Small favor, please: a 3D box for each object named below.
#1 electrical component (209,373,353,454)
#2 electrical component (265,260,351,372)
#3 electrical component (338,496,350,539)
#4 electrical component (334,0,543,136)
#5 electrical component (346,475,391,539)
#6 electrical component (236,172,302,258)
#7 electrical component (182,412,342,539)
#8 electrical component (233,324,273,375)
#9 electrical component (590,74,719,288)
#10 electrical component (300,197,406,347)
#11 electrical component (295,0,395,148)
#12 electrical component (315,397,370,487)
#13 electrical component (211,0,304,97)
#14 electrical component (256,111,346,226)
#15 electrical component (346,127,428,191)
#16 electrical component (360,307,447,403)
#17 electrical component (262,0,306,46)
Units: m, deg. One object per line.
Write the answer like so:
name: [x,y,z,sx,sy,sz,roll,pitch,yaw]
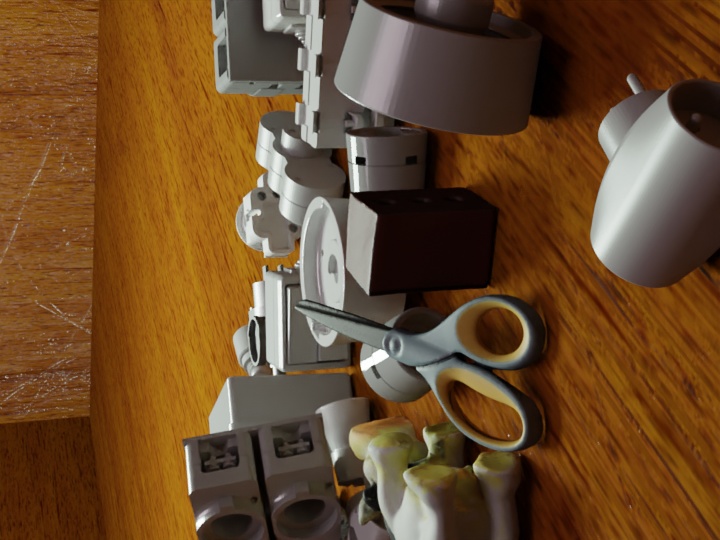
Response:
electrical component: [-0.068,0.132,0.923,0.108,0.109,0.056,122,144,-59]
electrical component: [-0.043,0.035,0.909,0.061,0.062,0.096,-165,73,-70]
electrical component: [-0.030,0.214,0.930,0.046,0.040,0.040,-140,50,-58]
electrical component: [0.045,-0.119,0.573,0.108,0.108,0.060,-125,43,-57]
electrical component: [0.012,0.188,0.796,0.079,0.043,0.077,-114,29,-49]
electrical component: [-0.086,-0.049,1.031,0.057,0.058,0.078,155,111,-66]
electrical component: [-0.068,0.206,0.837,0.060,0.105,0.186,-107,9,-50]
electrical component: [-0.109,0.092,1.140,0.078,0.040,0.040,-112,27,-44]
electrical component: [0.123,-0.047,0.442,0.077,0.044,0.079,109,152,-47]
electrical component: [0.000,0.000,0.781,0.108,0.060,0.108,177,90,-71]
electrical component: [-0.009,-0.150,0.783,0.079,0.063,0.121,-137,47,-63]
electrical component: [-0.007,0.138,0.851,0.044,0.044,0.065,129,130,-62]
electrical component: [-0.081,-0.232,0.940,0.062,0.089,0.150,172,95,-71]
electrical component: [-0.050,-0.104,0.925,0.138,0.052,0.073,-118,32,-49]
electrical component: [0.019,-0.071,0.730,0.055,0.055,0.047,-144,51,-66]
electrical component: [0.034,0.054,0.701,0.047,0.055,0.055,136,128,-60]
electrical component: [-0.043,-0.232,0.874,0.061,0.062,0.096,178,89,-71]
